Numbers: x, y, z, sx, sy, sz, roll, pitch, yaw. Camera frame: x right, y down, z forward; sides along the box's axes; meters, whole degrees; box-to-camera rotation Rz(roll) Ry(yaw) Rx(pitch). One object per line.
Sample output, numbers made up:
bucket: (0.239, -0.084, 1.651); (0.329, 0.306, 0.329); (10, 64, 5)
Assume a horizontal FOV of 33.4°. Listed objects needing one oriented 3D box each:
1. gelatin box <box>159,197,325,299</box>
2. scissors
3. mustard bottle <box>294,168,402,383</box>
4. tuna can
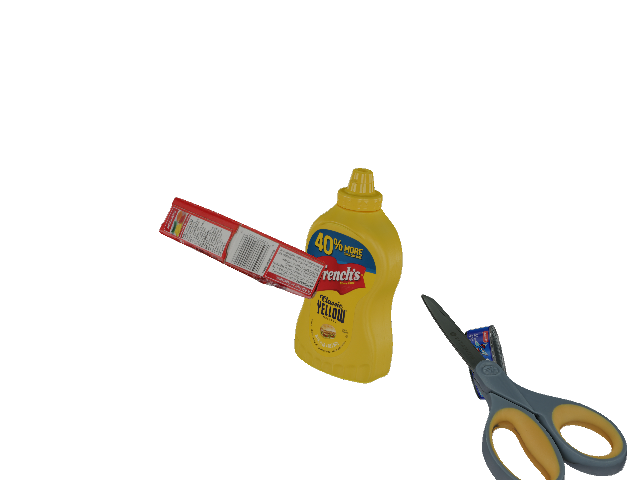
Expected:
gelatin box: (-0.051, 0.006, 0.712); (0.073, 0.030, 0.089); (23, -2, 45)
scissors: (0.130, 0.093, 0.693); (0.096, 0.016, 0.202); (-1, 33, -6)
mustard bottle: (0.029, 0.028, 0.981); (0.096, 0.192, 0.058); (19, 21, 37)
tuna can: (0.197, 0.145, 1.269); (0.034, 0.086, 0.086); (-13, -3, 14)
